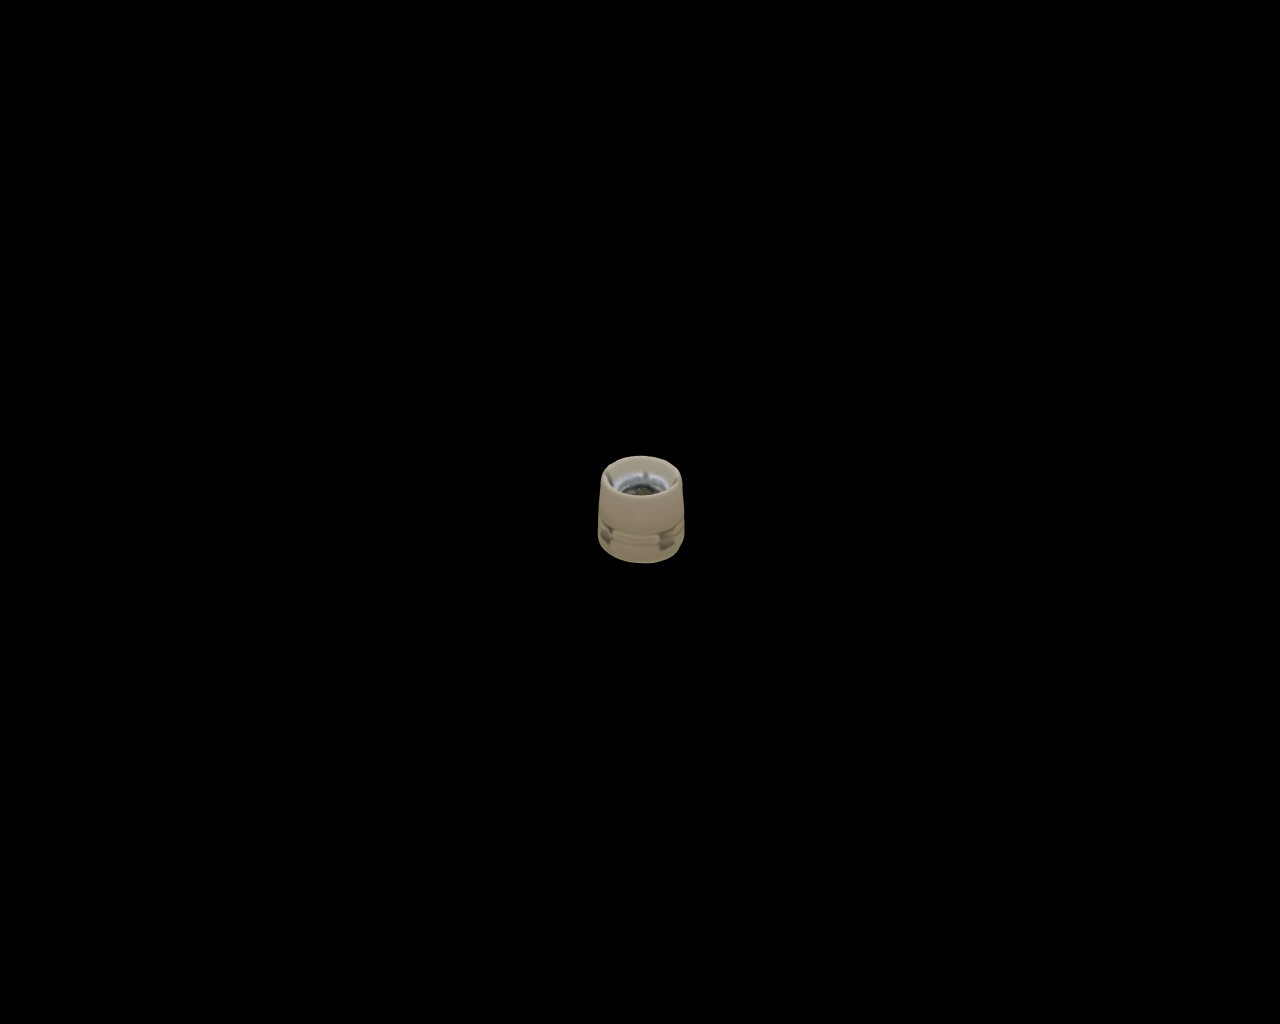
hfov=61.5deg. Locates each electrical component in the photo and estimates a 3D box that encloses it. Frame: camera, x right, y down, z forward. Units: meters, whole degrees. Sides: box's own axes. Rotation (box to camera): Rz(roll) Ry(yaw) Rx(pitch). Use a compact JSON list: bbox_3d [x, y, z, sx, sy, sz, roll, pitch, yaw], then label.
[{"bbox_3d":[0.001,-0.003,0.650,0.055,0.047,0.055,0,34,0],"label":"electrical component"}]
